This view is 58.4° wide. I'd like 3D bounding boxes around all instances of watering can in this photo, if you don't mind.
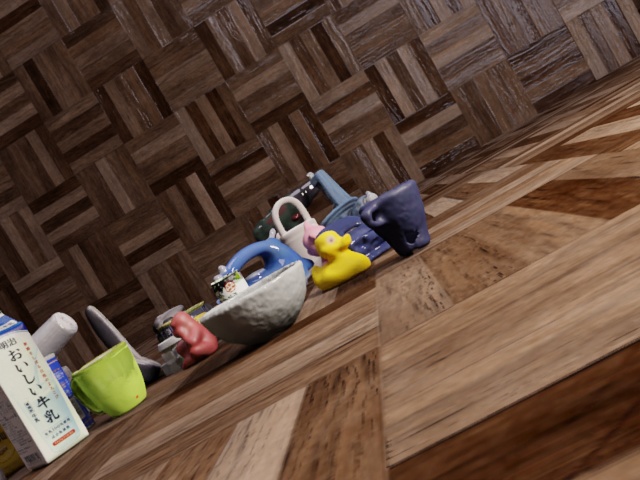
[{"bbox_3d":[-0.052,-0.009,1.368,0.172,0.194,0.101,-28,3,38],"label":"watering can"}]

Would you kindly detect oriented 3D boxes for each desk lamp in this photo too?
[{"bbox_3d":[-0.540,0.272,1.186,0.203,0.213,0.118,-30,2,5],"label":"desk lamp"}]

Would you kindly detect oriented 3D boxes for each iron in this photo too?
[{"bbox_3d":[-0.136,0.079,1.163,0.118,0.141,0.259,-28,3,45],"label":"iron"}]

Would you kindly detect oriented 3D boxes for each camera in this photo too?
[{"bbox_3d":[-0.296,0.190,1.298,0.137,0.101,0.143,-32,3,-33],"label":"camera"}]

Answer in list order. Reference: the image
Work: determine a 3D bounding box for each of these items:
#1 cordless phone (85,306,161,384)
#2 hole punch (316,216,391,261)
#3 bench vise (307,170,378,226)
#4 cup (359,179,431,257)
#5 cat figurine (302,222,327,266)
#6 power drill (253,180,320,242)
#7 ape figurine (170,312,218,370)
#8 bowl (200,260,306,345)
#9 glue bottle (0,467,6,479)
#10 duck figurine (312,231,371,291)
[{"bbox_3d":[-0.394,0.205,1.124,0.094,0.185,0.147,-31,3,-22],"label":"cordless phone"},{"bbox_3d":[0.064,-0.003,1.027,0.109,0.091,0.101,-32,3,-35],"label":"hole punch"},{"bbox_3d":[0.064,-0.093,1.393,0.207,0.220,0.122,-28,3,37],"label":"bench vise"},{"bbox_3d":[0.108,-0.021,0.806,0.091,0.095,0.118,-28,3,41],"label":"cup"},{"bbox_3d":[0.011,0.004,1.220,0.067,0.118,0.128,-29,3,34],"label":"cat figurine"},{"bbox_3d":[-0.050,-0.025,1.513,0.229,0.208,0.075,-30,2,-4],"label":"power drill"},{"bbox_3d":[-0.225,0.167,0.989,0.076,0.092,0.077,-31,2,-15],"label":"ape figurine"},{"bbox_3d":[-0.082,0.101,0.815,0.167,0.075,0.167,-30,2,2],"label":"bowl"},{"bbox_3d":[-0.542,0.311,0.848,0.037,0.173,0.078,-29,3,18],"label":"glue bottle"},{"bbox_3d":[0.021,0.029,0.945,0.104,0.086,0.078,-29,3,33],"label":"duck figurine"}]
